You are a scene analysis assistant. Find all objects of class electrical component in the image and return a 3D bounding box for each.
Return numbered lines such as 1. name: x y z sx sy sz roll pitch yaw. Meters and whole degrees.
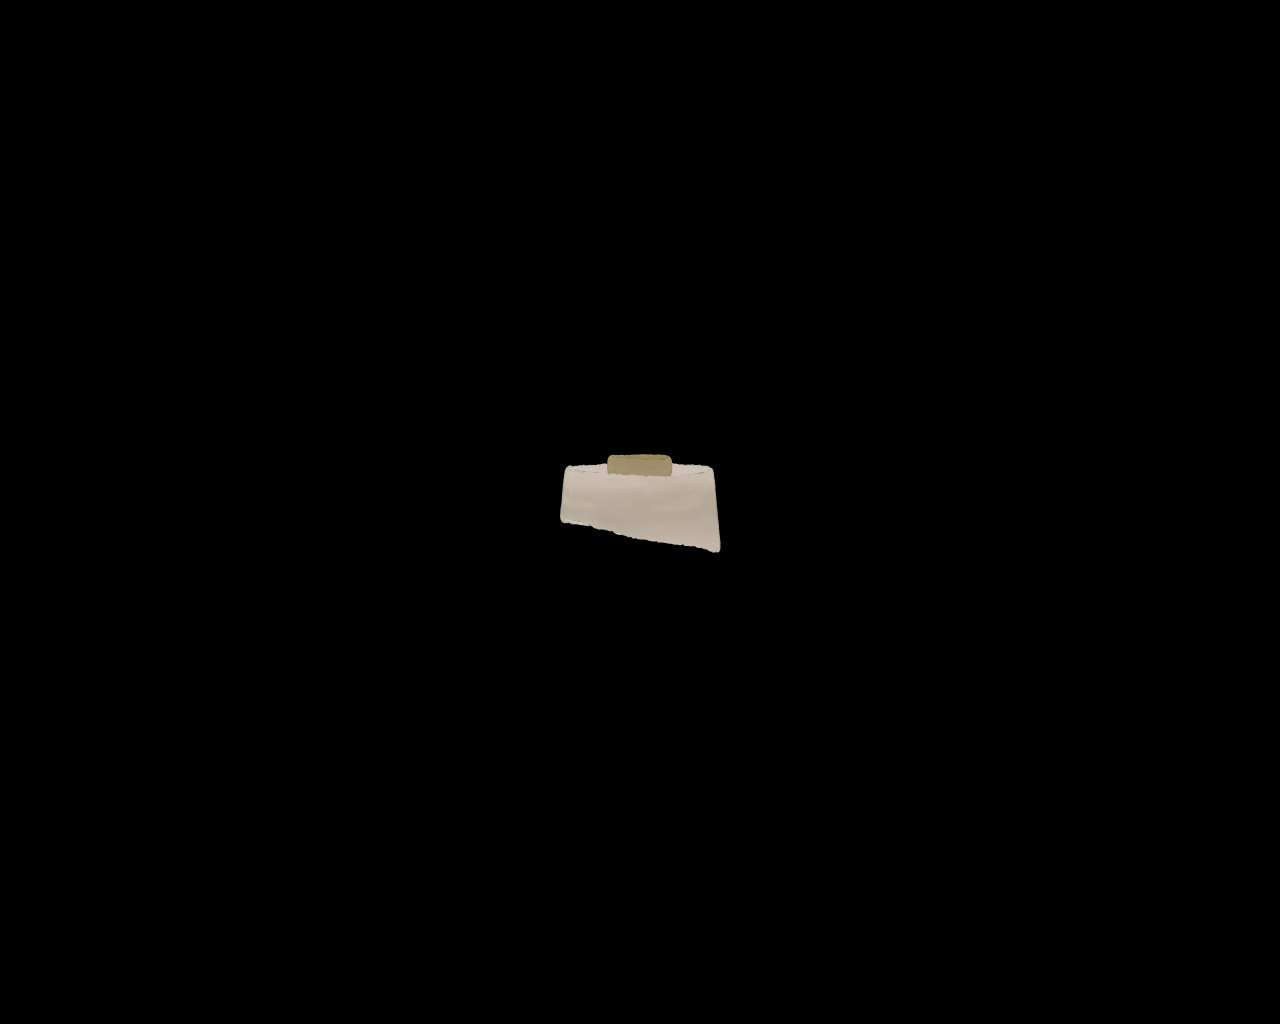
1. electrical component: 0.001 -0.003 0.650 0.099 0.064 0.099 0 7 0
